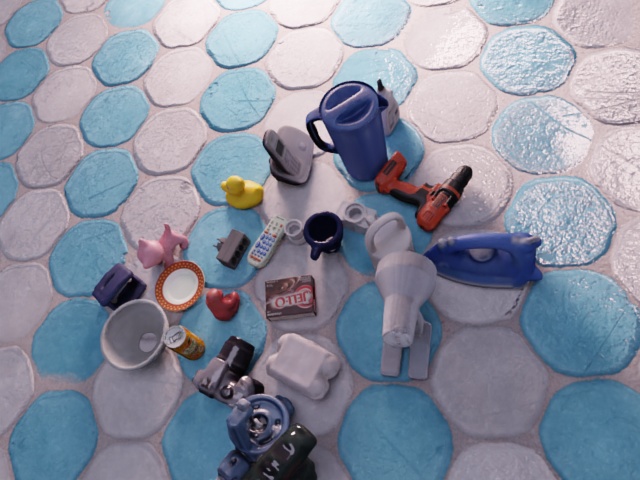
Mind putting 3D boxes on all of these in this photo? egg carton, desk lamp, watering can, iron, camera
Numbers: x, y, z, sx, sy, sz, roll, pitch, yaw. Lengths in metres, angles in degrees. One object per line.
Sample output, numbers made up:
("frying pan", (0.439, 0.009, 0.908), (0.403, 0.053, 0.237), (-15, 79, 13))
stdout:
("egg carton", (-0.036, 0.265, 1.208), (0.150, 0.069, 0.107), (22, 72, 23))
("desk lamp", (0.168, 0.151, 1.127), (0.117, 0.214, 0.203), (1, 66, 16))
("watering can", (0.152, 0.007, 1.211), (0.172, 0.194, 0.101), (28, 75, 25))
("iron", (0.328, 0.023, 1.187), (0.257, 0.142, 0.118), (0, 65, 15))
("camera", (-0.185, 0.281, 1.221), (0.142, 0.101, 0.137), (20, 72, 22))

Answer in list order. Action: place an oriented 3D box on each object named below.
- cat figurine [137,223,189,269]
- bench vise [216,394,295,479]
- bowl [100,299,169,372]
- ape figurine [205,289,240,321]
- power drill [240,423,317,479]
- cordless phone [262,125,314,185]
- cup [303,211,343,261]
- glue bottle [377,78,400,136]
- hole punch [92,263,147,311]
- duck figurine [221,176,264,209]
("cat figurine", (-0.393, 0.018, 1.391), (0.067, 0.118, 0.128), (22, 72, 23))
("bench vise", (-0.134, 0.385, 1.091), (0.121, 0.220, 0.207), (10, 68, 19))
("bowl", (-0.413, 0.226, 1.322), (0.167, 0.075, 0.167), (-6, 64, 12))
("ape figurine", (-0.229, 0.140, 1.305), (0.077, 0.092, 0.076), (6, 67, 17))
("power drill", (-0.082, 0.449, 1.053), (0.075, 0.209, 0.230), (32, 77, 26))
("cordless phone", (-0.083, -0.231, 1.390), (0.094, 0.185, 0.147), (1, 65, 15))
("cup", (0.012, 0.005, 1.305), (0.091, 0.095, 0.118), (12, 69, 19))
("glue bottle", (0.156, -0.330, 1.382), (0.037, 0.173, 0.078), (23, 73, 23))
("hole punch", (-0.498, 0.114, 1.387), (0.100, 0.091, 0.109), (31, 76, 25))
("duck figurine", (-0.197, -0.127, 1.427), (0.104, 0.086, 0.077), (1, 66, 15))
